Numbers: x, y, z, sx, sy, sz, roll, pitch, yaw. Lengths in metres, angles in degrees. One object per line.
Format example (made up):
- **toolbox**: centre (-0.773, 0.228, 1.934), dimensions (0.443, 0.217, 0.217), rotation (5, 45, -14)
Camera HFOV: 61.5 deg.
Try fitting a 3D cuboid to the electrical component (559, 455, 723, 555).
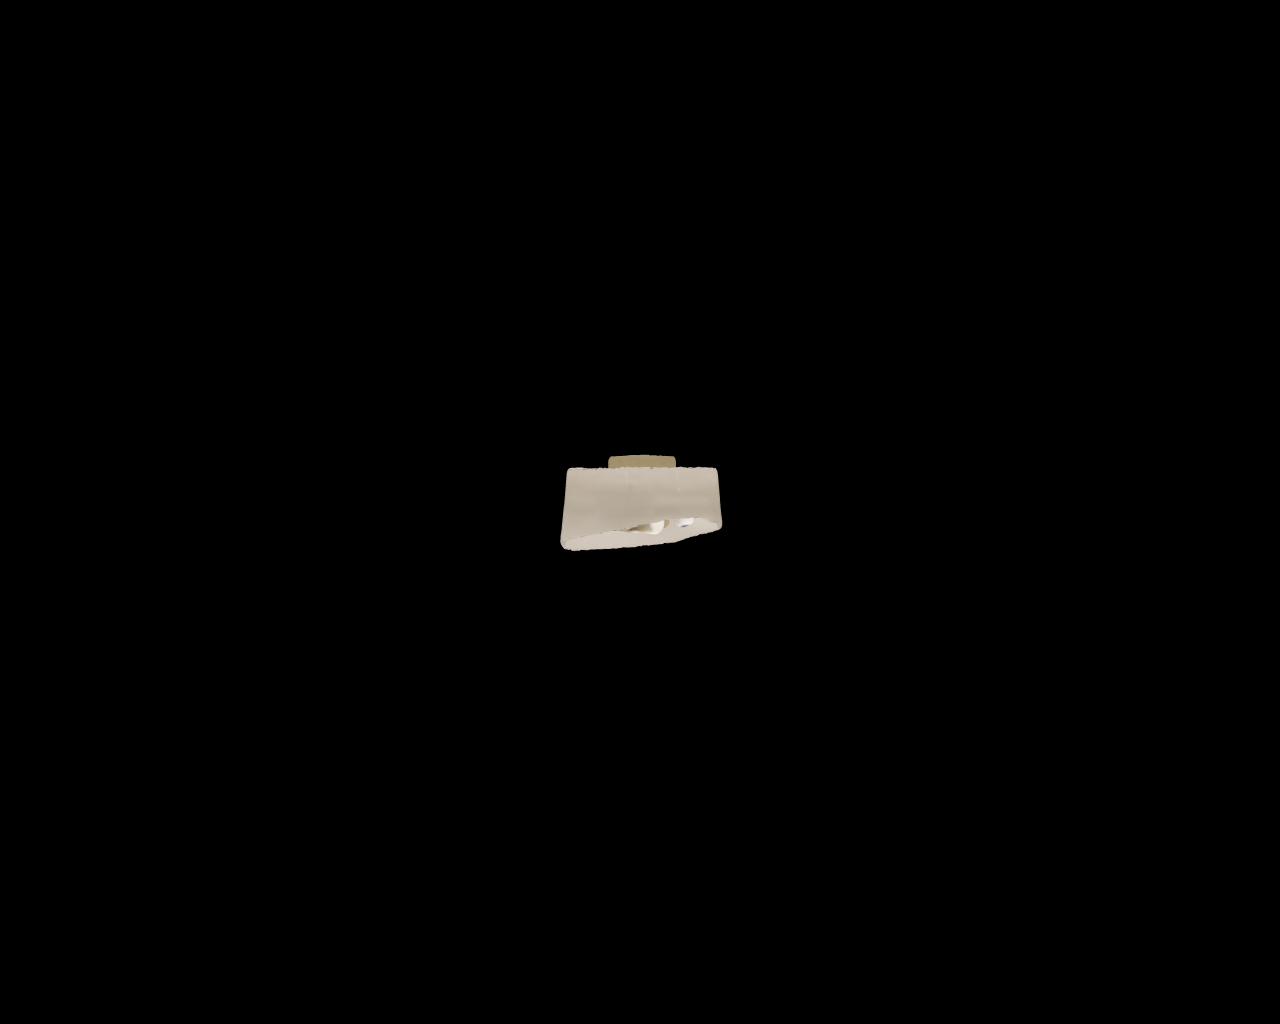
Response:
- **electrical component**: centre (0.001, -0.003, 0.650), dimensions (0.099, 0.064, 0.099), rotation (0, 3, 0)
